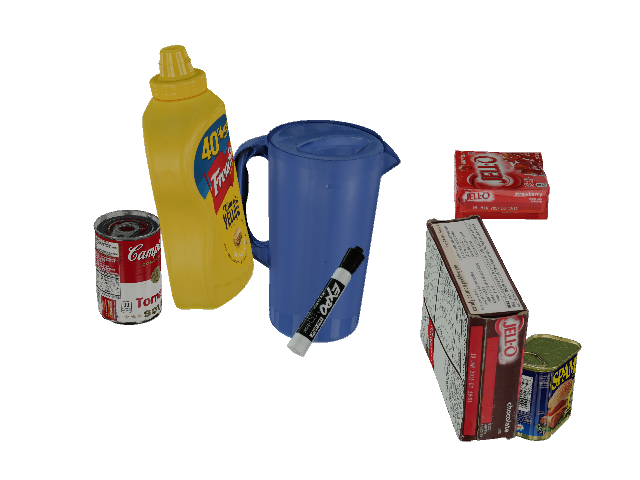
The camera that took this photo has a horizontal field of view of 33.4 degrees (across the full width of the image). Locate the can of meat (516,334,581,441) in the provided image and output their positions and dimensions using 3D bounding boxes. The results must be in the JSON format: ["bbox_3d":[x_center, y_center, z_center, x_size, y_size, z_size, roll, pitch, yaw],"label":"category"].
[{"bbox_3d":[0.234,0.156,1.136,0.058,0.084,0.101,12,18,32],"label":"can of meat"}]

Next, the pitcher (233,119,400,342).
[{"bbox_3d":[-0.011,-0.010,1.228,0.144,0.243,0.149,-19,34,-41],"label":"pitcher"}]

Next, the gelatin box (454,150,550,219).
[{"bbox_3d":[0.146,-0.047,0.871,0.073,0.030,0.089,2,24,6],"label":"gelatin box"}]

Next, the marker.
[{"bbox_3d":[0.007,0.056,1.022,0.020,0.121,0.020,29,-18,11],"label":"marker"}]

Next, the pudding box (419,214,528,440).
[{"bbox_3d":[0.090,0.050,0.639,0.039,0.090,0.113,-4,31,-8],"label":"pudding box"}]

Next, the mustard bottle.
[{"bbox_3d":[-0.094,-0.051,0.801,0.058,0.191,0.096,0,25,18],"label":"mustard bottle"}]

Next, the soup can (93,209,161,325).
[{"bbox_3d":[-0.199,0.028,1.108,0.068,0.102,0.068,2,26,-1],"label":"soup can"}]
